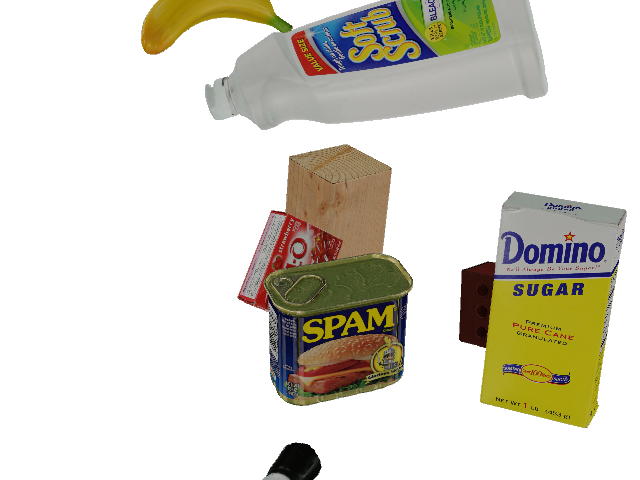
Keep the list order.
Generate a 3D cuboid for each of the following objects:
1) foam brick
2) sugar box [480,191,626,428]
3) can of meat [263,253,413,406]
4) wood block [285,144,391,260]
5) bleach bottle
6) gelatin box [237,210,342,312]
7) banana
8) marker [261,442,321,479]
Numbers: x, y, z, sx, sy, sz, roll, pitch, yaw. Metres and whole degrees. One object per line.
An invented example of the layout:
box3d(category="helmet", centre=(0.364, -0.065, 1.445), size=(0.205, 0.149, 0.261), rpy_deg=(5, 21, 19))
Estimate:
box3d(category="foam brick", centre=(0.176, 0.066, 1.077), size=(0.053, 0.078, 0.051), rpy_deg=(11, 18, 40))
box3d(category="sugar box", centre=(0.185, 0.055, 0.856), size=(0.093, 0.176, 0.048), rpy_deg=(10, 23, 22))
box3d(category="can of meat", centre=(0.012, 0.064, 0.763), size=(0.102, 0.084, 0.057), rpy_deg=(-9, 31, -17))
box3d(category="wood block", centre=(0.015, 0.002, 1.277), size=(0.090, 0.206, 0.090), rpy_deg=(-15, 32, -34))
box3d(category="bleach bottle", centre=(0.035, -0.129, 0.801), size=(0.251, 0.102, 0.068), rpy_deg=(-13, -33, 12))
box3d(category="gelatin box", centre=(-0.026, 0.027, 0.976), size=(0.073, 0.089, 0.030), rpy_deg=(26, -8, -39))
box3d(category="banana", centre=(-0.106, -0.216, 1.008), size=(0.070, 0.037, 0.197), rpy_deg=(46, 39, 19))
box3d(category="marker", centre=(-0.029, 0.115, 0.417), size=(0.020, 0.020, 0.121), rpy_deg=(0, 21, 25))
